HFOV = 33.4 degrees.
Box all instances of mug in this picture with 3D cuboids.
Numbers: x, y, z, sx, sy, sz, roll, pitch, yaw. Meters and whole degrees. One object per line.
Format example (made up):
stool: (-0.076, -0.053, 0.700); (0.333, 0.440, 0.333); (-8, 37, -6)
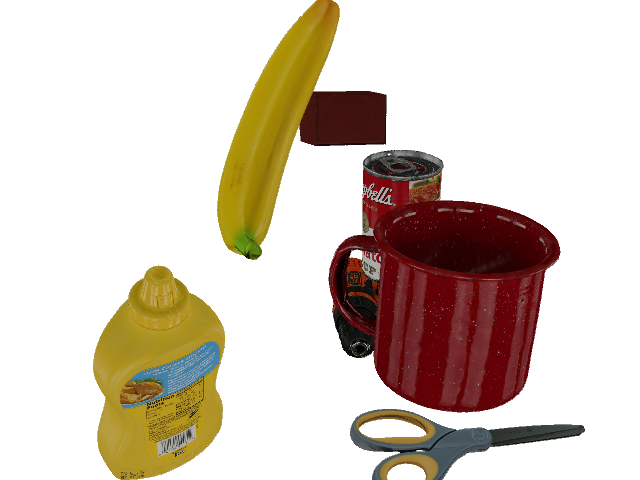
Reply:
mug: (0.059, 0.032, 0.552); (0.117, 0.081, 0.093); (12, 26, 17)

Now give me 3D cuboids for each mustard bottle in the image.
mustard bottle: (-0.115, 0.090, 0.766); (0.096, 0.192, 0.058); (-21, 51, -26)

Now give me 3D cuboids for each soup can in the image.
soup can: (0.069, -0.019, 0.918); (0.068, 0.102, 0.068); (0, 24, 0)

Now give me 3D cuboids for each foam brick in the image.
foam brick: (0.022, -0.124, 1.080); (0.078, 0.051, 0.053); (-3, 13, -19)

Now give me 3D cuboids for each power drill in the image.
power drill: (0.107, 0.073, 1.219); (0.187, 0.057, 0.184); (-1, 28, -1)

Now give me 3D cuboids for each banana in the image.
banana: (-0.029, -0.066, 0.693); (0.037, 0.197, 0.070); (30, -29, -32)

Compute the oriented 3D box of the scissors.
scissors: (0.124, 0.179, 0.879); (0.201, 0.016, 0.096); (7, 42, -1)
